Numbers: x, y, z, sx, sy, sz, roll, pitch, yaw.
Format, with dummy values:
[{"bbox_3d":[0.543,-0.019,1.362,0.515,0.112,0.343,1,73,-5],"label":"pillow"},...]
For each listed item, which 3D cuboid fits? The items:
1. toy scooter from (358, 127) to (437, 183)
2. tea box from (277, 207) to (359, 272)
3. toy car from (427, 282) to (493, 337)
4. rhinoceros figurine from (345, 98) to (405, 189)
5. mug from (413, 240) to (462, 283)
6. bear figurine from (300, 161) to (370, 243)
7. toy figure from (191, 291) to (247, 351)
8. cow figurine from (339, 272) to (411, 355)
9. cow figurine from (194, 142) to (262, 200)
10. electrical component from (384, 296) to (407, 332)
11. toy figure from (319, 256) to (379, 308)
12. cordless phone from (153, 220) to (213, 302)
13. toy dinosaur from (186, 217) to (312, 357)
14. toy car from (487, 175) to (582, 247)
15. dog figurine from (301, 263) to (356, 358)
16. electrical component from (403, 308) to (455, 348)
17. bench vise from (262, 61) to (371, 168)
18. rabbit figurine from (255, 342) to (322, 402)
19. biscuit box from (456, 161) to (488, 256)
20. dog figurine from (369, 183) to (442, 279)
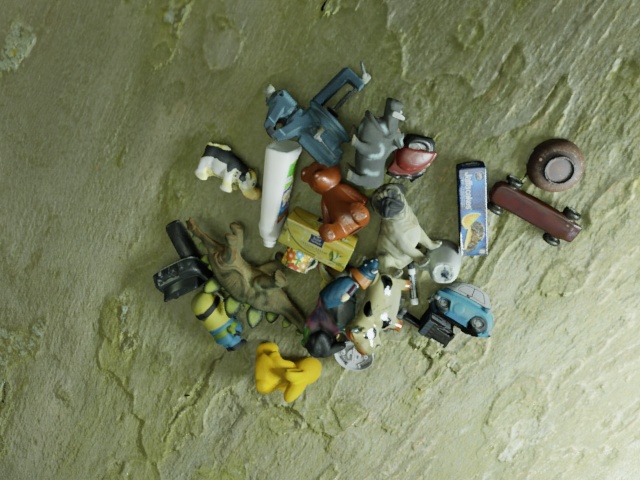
[{"bbox_3d":[0.155,-0.170,1.165,0.184,0.075,0.135,13,107,10],"label":"toy scooter"},{"bbox_3d":[-0.003,-0.004,1.254,0.170,0.098,0.068,24,114,1],"label":"tea box"},{"bbox_3d":[0.334,0.151,1.239,0.162,0.109,0.103,33,79,9],"label":"toy car"},{"bbox_3d":[0.113,-0.193,1.086,0.112,0.073,0.190,14,112,-3],"label":"rhinoceros figurine"},{"bbox_3d":[0.266,0.052,1.209,0.110,0.107,0.080,4,110,9],"label":"mug"},{"bbox_3d":[0.027,-0.103,1.176,0.120,0.132,0.196,-32,83,17],"label":"bear figurine"},{"bbox_3d":[-0.264,0.210,1.400,0.082,0.089,0.180,-25,100,15],"label":"toy figure"},{"bbox_3d":[0.124,0.169,1.235,0.127,0.085,0.195,21,78,-24],"label":"cow figurine"},{"bbox_3d":[-0.203,-0.162,1.261,0.167,0.068,0.098,25,108,2],"label":"cow figurine"},{"bbox_3d":[0.178,0.181,1.301,0.021,0.063,0.094,19,129,-18],"label":"electrical component"},{"bbox_3d":[0.070,0.095,1.219,0.154,0.057,0.064,-33,71,1],"label":"toy figure"},{"bbox_3d":[-0.376,0.054,1.384,0.147,0.089,0.184,-25,92,21],"label":"cordless phone"},{"bbox_3d":[-0.160,0.115,1.339,0.471,0.105,0.198,41,119,-5],"label":"toy dinosaur"},{"bbox_3d":[0.458,-0.063,1.151,0.202,0.053,0.089,29,119,6],"label":"toy car"},{"bbox_3d":[0.017,0.154,1.301,0.192,0.108,0.219,-23,100,0],"label":"dog figurine"},{"bbox_3d":[0.262,0.197,1.284,0.119,0.075,0.047,35,114,2],"label":"electrical component"},{"bbox_3d":[0.001,-0.283,1.144,0.240,0.129,0.224,-45,84,1],"label":"bench vise"},{"bbox_3d":[-0.080,0.337,1.387,0.173,0.162,0.121,-1,99,-6],"label":"rabbit figurine"},{"bbox_3d":[0.332,-0.067,1.173,0.059,0.063,0.202,-3,110,13],"label":"biscuit box"},{"bbox_3d":[0.153,-0.025,1.199,0.172,0.121,0.190,-31,100,35],"label":"dog figurine"}]
